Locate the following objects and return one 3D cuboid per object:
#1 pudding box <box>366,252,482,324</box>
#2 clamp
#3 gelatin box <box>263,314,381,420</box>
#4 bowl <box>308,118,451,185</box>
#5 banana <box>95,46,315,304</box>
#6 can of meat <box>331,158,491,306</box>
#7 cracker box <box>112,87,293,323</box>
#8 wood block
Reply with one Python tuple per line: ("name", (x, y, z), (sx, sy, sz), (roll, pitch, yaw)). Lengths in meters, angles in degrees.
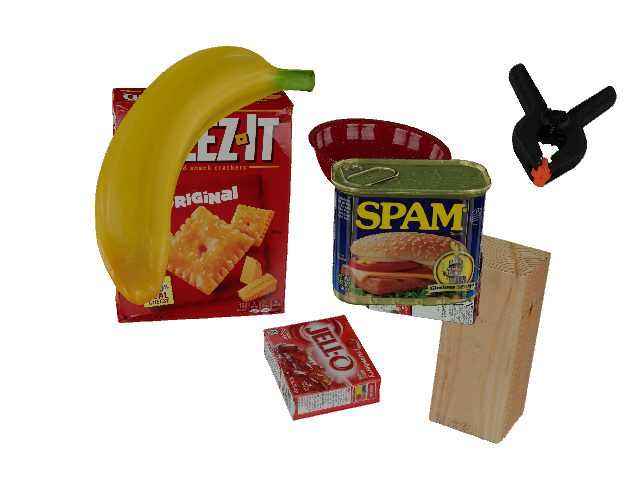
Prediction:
("pudding box", (0.099, 0.039, 1.032), (0.113, 0.039, 0.090), (7, -31, 9))
("clamp", (0.244, -0.130, 1.159), (0.120, 0.039, 0.171), (18, 48, 18))
("gelatin box", (0.000, 0.100, 0.864), (0.073, 0.030, 0.089), (-9, 35, -15))
("bowl", (0.063, -0.085, 1.204), (0.162, 0.055, 0.162), (6, 27, -3))
("banana", (-0.069, -0.048, 0.534), (0.070, 0.037, 0.197), (17, 46, 15))
("can of meat", (0.057, -0.005, 0.701), (0.102, 0.084, 0.057), (1, 24, 0))
("cracker box", (-0.113, -0.033, 1.010), (0.164, 0.214, 0.072), (-1, 20, -13))
("wood block", (0.191, 0.110, 1.210), (0.090, 0.206, 0.090), (16, 24, 25))
